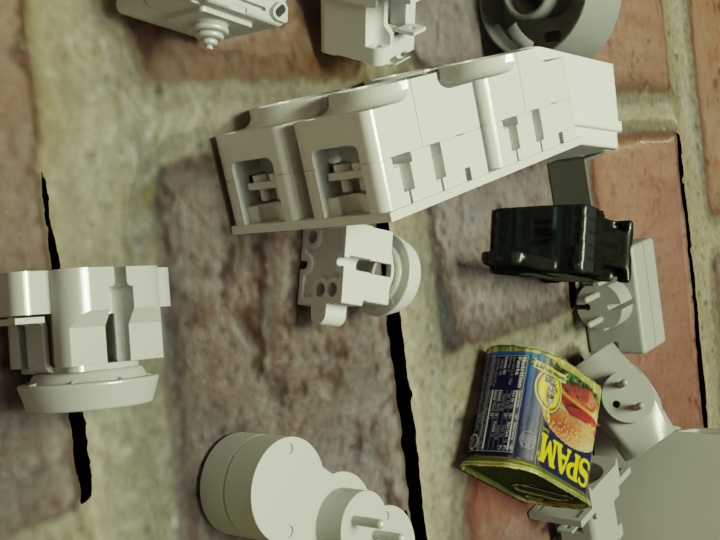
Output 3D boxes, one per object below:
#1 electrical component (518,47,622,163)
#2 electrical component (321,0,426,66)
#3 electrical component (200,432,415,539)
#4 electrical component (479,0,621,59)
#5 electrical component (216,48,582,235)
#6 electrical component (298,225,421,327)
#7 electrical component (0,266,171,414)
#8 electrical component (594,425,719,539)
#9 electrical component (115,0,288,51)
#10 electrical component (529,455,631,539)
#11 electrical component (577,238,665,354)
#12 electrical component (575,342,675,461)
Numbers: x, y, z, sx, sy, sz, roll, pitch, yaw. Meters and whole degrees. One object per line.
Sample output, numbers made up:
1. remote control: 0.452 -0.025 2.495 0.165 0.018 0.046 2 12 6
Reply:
1. electrical component: 0.114 -0.105 0.710 0.113 0.078 0.057 -3 87 -50
2. electrical component: 0.004 -0.148 0.591 0.042 0.081 0.063 -35 137 -45
3. electrical component: -0.011 0.130 0.554 0.138 0.074 0.052 43 57 -39
4. electrical component: 0.130 -0.186 0.720 0.064 0.099 0.099 -6 93 -43
5. electrical component: 0.026 -0.074 0.583 0.186 0.105 0.060 -24 106 -48
6. electrical component: 0.000 0.000 0.597 0.055 0.048 0.066 11 80 -41
7. electrical component: -0.115 0.029 0.451 0.078 0.058 0.057 -2 87 -49
8. electrical component: 0.241 0.214 0.821 0.060 0.105 0.186 5 85 -50
9. electrical component: -0.075 -0.149 0.502 0.062 0.061 0.096 7 83 -50
10. electrical component: 0.162 0.172 0.780 0.081 0.042 0.063 -28 111 -46
11. electrical component: 0.190 0.024 0.815 0.076 0.047 0.083 -18 102 -48
12. electrical component: 0.190 0.092 0.772 0.077 0.044 0.079 56 -4 12
